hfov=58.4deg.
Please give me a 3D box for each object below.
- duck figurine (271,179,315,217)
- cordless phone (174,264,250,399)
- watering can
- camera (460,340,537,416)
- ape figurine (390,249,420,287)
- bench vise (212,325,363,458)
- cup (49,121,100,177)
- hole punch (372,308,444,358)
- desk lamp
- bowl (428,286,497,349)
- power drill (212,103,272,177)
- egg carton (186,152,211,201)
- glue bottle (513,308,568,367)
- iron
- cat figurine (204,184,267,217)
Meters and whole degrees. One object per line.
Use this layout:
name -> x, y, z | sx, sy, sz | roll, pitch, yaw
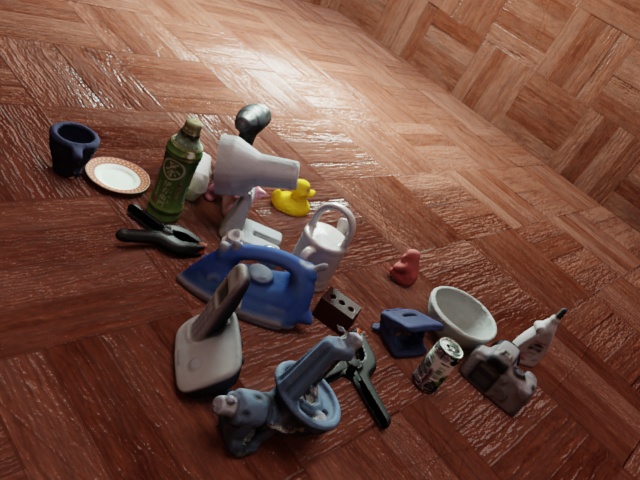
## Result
duck figurine -> -0.061, -0.112, 1.401 | 0.105, 0.086, 0.077 | 13, 34, -25
cordless phone -> -0.151, 0.136, 0.862 | 0.094, 0.185, 0.147 | 12, 35, -26
watering can -> 0.009, 0.003, 1.182 | 0.101, 0.194, 0.173 | 26, 31, -5
camera -> 0.390, 0.265, 1.199 | 0.143, 0.100, 0.137 | 41, 32, 19
ape figurine -> 0.208, 0.059, 1.363 | 0.078, 0.092, 0.076 | 4, 39, -36
bench vise -> -0.034, 0.218, 0.801 | 0.208, 0.219, 0.121 | -11, 49, -48
cup -> -0.484, -0.163, 1.118 | 0.092, 0.095, 0.117 | 5, 38, -34
hole punch -> 0.179, 0.175, 1.168 | 0.109, 0.091, 0.101 | 2, 40, -37
desk lamp -> -0.141, -0.095, 1.184 | 0.203, 0.213, 0.118 | 22, 31, -12
bowl -> 0.302, 0.184, 1.273 | 0.168, 0.074, 0.167 | 21, 31, -13
power drill -> -0.182, -0.230, 1.356 | 0.075, 0.208, 0.229 | 26, 31, -5
egg carton -> -0.298, -0.153, 1.283 | 0.107, 0.069, 0.150 | 18, 32, -18
glue bottle -> 0.499, 0.215, 1.293 | 0.078, 0.173, 0.037 | 19, 32, -17
iron -> -0.117, 0.062, 1.043 | 0.259, 0.141, 0.118 | 19, 32, -16
cat figurine -> -0.185, -0.114, 1.271 | 0.127, 0.117, 0.067 | 41, 32, 19
